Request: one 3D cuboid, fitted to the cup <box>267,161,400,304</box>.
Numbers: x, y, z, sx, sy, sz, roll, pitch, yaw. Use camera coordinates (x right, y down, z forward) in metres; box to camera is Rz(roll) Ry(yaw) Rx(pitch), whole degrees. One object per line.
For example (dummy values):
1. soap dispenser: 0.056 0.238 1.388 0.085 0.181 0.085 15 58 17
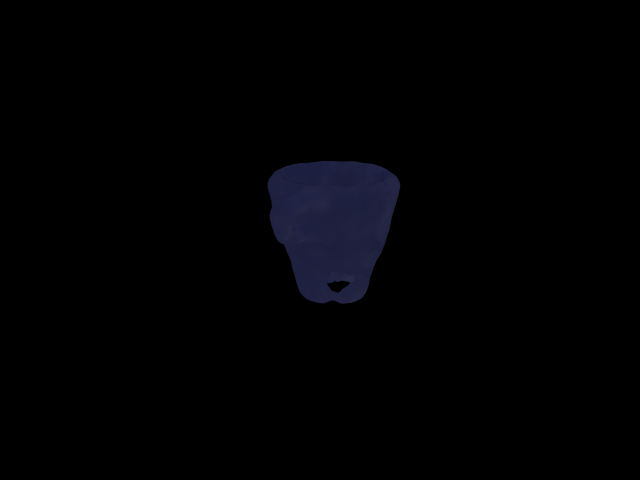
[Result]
1. cup: 0.004 0.001 0.400 0.091 0.095 0.118 10 23 26
